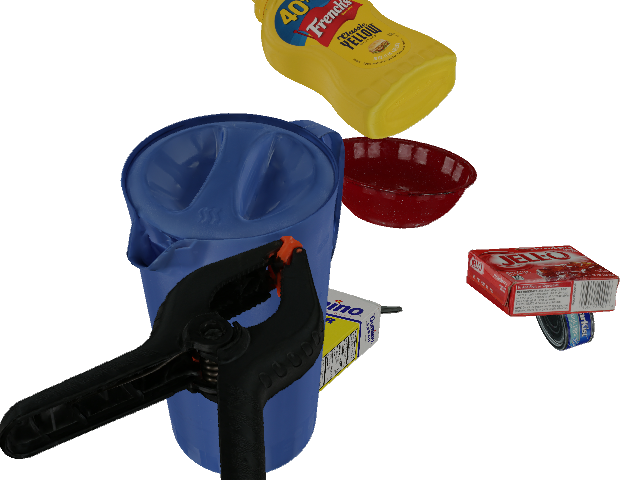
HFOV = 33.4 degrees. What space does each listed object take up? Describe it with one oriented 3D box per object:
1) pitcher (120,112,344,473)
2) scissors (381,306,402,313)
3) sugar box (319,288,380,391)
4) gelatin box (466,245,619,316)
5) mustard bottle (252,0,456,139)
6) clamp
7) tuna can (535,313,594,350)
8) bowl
[{"bbox_3d":[-0.049,0.040,0.730,0.149,0.243,0.145,-5,40,-7],"label":"pitcher"},{"bbox_3d":[-0.007,0.088,1.193,0.201,0.016,0.096,4,22,0],"label":"scissors"},{"bbox_3d":[-0.027,0.092,0.924,0.093,0.048,0.176,15,29,25],"label":"sugar box"},{"bbox_3d":[0.163,0.028,0.791,0.089,0.030,0.073,-2,18,-16],"label":"gelatin box"},{"bbox_3d":[0.010,-0.158,0.848,0.096,0.058,0.192,-36,56,-23],"label":"mustard bottle"},{"bbox_3d":[-0.042,0.060,0.473,0.120,0.039,0.171,28,48,21],"label":"clamp"},{"bbox_3d":[0.264,0.076,1.168,0.033,0.086,0.086,-17,3,-9],"label":"tuna can"},{"bbox_3d":[0.077,-0.055,1.099,0.162,0.055,0.162,5,24,-3],"label":"bowl"}]
